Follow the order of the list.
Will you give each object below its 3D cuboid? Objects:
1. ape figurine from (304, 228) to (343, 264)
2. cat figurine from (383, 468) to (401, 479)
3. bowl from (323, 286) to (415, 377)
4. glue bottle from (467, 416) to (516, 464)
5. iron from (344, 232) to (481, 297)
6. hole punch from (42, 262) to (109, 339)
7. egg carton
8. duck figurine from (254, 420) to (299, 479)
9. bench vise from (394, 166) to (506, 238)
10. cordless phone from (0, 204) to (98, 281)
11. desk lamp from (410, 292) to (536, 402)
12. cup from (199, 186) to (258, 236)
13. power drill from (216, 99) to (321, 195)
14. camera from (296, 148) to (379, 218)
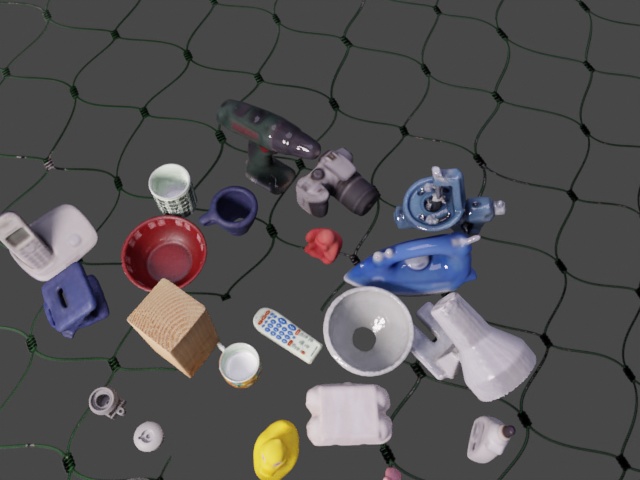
[{"bbox_3d":[0.010,0.004,1.125,0.076,0.092,0.077,-18,68,-10],"label":"ape figurine"},{"bbox_3d":[0.146,0.431,0.929,0.067,0.118,0.127,-42,74,-18],"label":"cat figurine"},{"bbox_3d":[0.087,0.174,1.063,0.167,0.075,0.167,1,66,-3],"label":"bowl"},{"bbox_3d":[0.290,0.327,0.953,0.037,0.173,0.078,19,66,6],"label":"glue bottle"},{"bbox_3d":[0.177,0.036,1.093,0.258,0.141,0.118,-8,67,-7],"label":"iron"},{"bbox_3d":[-0.456,0.111,1.052,0.101,0.091,0.108,-26,70,-13],"label":"hole punch"},{"bbox_3d":[0.050,0.306,1.006,0.150,0.069,0.107,-1,66,-4],"label":"egg carton"},{"bbox_3d":[-0.074,0.355,0.968,0.077,0.086,0.105,22,67,7],"label":"duck figurine"},{"bbox_3d":[0.258,-0.088,1.110,0.207,0.220,0.121,-14,67,-9],"label":"bench vise"},{"bbox_3d":[-0.507,-0.016,1.054,0.094,0.185,0.148,40,70,14],"label":"cordless phone"},{"bbox_3d":[0.246,0.182,0.993,0.118,0.213,0.203,-41,74,-18],"label":"desk lamp"},{"bbox_3d":[-0.178,-0.042,1.134,0.118,0.095,0.091,-24,69,-13],"label":"cup"},{"bbox_3d":[-0.098,-0.181,1.138,0.229,0.208,0.076,31,68,11],"label":"power drill"},{"bbox_3d":[0.043,-0.106,1.171,0.136,0.101,0.143,41,70,14],"label":"camera"}]
